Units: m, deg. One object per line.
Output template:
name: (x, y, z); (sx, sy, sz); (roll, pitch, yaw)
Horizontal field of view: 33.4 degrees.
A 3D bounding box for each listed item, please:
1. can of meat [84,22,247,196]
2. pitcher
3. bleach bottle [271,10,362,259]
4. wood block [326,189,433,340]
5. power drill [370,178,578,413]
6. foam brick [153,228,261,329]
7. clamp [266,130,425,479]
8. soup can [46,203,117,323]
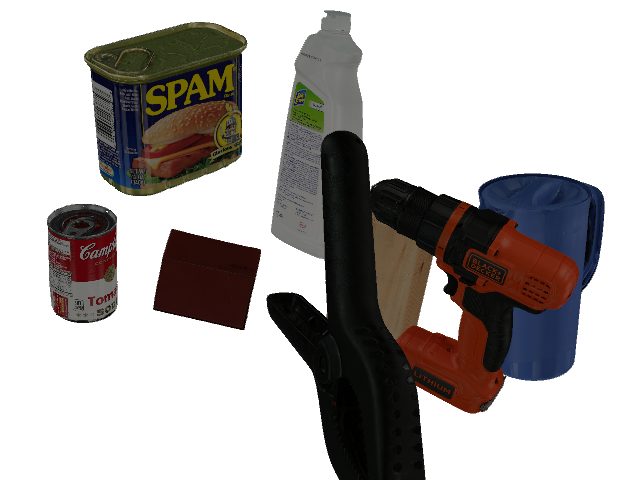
can of meat: (-0.097, -0.085, 0.687); (0.101, 0.084, 0.058); (-24, 40, -36)
pitcher: (0.273, 0.043, 1.326); (0.149, 0.243, 0.145); (2, 23, 15)
bleach bottle: (0.007, -0.114, 1.132); (0.067, 0.251, 0.103); (-10, 26, -43)
wood block: (0.066, 0.060, 1.212); (0.090, 0.206, 0.090); (18, 25, 16)
power drill: (0.110, 0.049, 0.913); (0.184, 0.188, 0.057); (28, 45, 18)
foam brick: (-0.092, 0.032, 0.870); (0.078, 0.051, 0.053); (14, 27, -3)
clamp: (0.018, 0.056, 0.577); (0.036, 0.210, 0.165); (-3, -44, -19)
soup can: (-0.239, 0.024, 1.074); (0.068, 0.102, 0.068); (4, 29, -2)
